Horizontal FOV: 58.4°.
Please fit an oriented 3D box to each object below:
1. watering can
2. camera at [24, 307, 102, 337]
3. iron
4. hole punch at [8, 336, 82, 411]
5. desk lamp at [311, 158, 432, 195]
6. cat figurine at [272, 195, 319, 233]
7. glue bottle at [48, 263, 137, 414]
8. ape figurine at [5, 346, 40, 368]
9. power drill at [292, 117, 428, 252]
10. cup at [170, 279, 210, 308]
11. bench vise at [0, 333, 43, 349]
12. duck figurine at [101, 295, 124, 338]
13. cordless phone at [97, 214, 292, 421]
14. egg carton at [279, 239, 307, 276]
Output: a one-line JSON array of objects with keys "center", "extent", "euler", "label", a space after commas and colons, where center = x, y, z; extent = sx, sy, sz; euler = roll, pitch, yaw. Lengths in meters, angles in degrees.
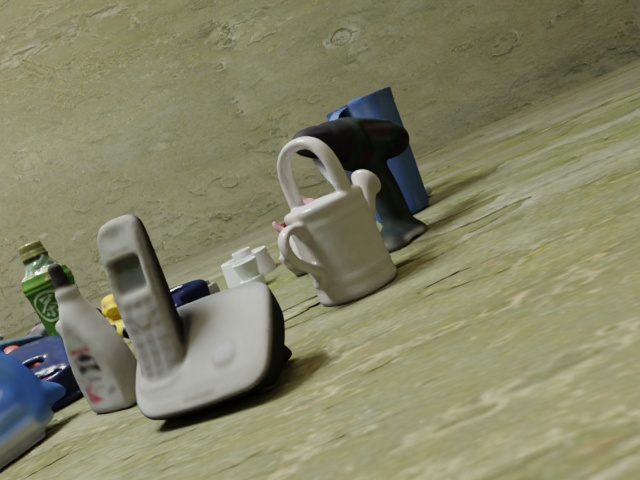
[{"center": [0.012, -0.031, 0.686], "extent": [0.100, 0.194, 0.173], "euler": [-20, 8, 25], "label": "watering can"}, {"center": [-0.563, 0.194, 1.283], "extent": [0.136, 0.101, 0.143], "euler": [-20, 8, 25], "label": "camera"}, {"center": [-0.404, 0.194, 0.586], "extent": [0.118, 0.141, 0.259], "euler": [-20, 8, 28], "label": "iron"}, {"center": [-0.383, 0.187, 0.775], "extent": [0.109, 0.091, 0.101], "euler": [-27, 8, -25], "label": "hole punch"}, {"center": [0.100, -0.153, 1.232], "extent": [0.203, 0.213, 0.118], "euler": [-25, 7, -8], "label": "desk lamp"}, {"center": [-0.039, -0.038, 1.229], "extent": [0.128, 0.118, 0.067], "euler": [-24, 7, -5], "label": "cat figurine"}, {"center": [-0.254, 0.105, 0.627], "extent": [0.078, 0.173, 0.037], "euler": [-20, 8, 29], "label": "glue bottle"}, {"center": [-0.460, 0.207, 0.879], "extent": [0.078, 0.092, 0.076], "euler": [-27, 8, -28], "label": "ape figurine"}, {"center": [0.073, -0.087, 0.849], "extent": [0.075, 0.208, 0.230], "euler": [-17, 10, 42], "label": "power drill"}, {"center": [-0.146, 0.102, 0.618], "extent": [0.092, 0.095, 0.117], "euler": [-26, 8, -21], "label": "cup"}, {"center": [-0.538, 0.168, 0.901], "extent": [0.121, 0.220, 0.208], "euler": [-21, 8, 22], "label": "bench vise"}, {"center": [-0.411, 0.151, 1.165], "extent": [0.077, 0.086, 0.104], "euler": [-25, 7, -10], "label": "duck figurine"}, {"center": [-0.118, 0.055, 0.504], "extent": [0.147, 0.185, 0.094], "euler": [-21, 8, 18], "label": "cordless phone"}, {"center": [0.009, 0.003, 0.953], "extent": [0.151, 0.069, 0.107], "euler": [-28, 8, -30], "label": "egg carton"}]
